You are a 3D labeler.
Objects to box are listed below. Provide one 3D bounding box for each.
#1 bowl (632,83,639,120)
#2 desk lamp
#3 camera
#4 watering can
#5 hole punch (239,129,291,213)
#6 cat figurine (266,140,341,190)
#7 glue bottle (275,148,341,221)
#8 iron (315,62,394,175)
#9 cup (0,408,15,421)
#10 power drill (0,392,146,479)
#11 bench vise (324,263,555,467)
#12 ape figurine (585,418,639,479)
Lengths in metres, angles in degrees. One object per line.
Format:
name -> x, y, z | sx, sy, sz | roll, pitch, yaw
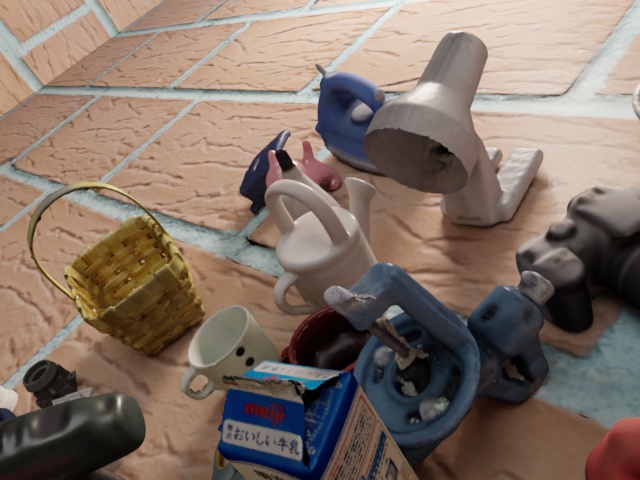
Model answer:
bowl -> 0.440, -0.141, 0.631 | 0.167, 0.075, 0.167 | -18, 38, 15
desk lamp -> 0.159, -0.115, 0.669 | 0.117, 0.214, 0.203 | 10, 51, 41
camera -> 0.275, 0.022, 0.524 | 0.143, 0.101, 0.136 | -32, 36, -4
watering can -> 0.004, 0.002, 0.649 | 0.100, 0.195, 0.173 | -5, 43, 29
hole punch -> -0.084, -0.113, 0.930 | 0.100, 0.091, 0.108 | -10, 40, 24
cat figurine -> -0.034, -0.095, 0.854 | 0.067, 0.118, 0.128 | 0, 45, 33
glue bottle -> -0.017, -0.047, 0.738 | 0.078, 0.174, 0.037 | -20, 37, 13
iron -> 0.077, -0.193, 0.877 | 0.119, 0.142, 0.257 | -38, 37, -12
cup -> -0.364, 0.263, 0.666 | 0.117, 0.095, 0.092 | 19, 58, 46
power drill -> -0.244, 0.237, 0.522 | 0.229, 0.209, 0.075 | -30, 36, -1
bench vise -> 0.094, 0.075, 0.480 | 0.121, 0.220, 0.208 | 20, 58, 46
ape figurine -> 0.225, 0.159, 0.402 | 0.075, 0.092, 0.078 | 10, 51, 41
